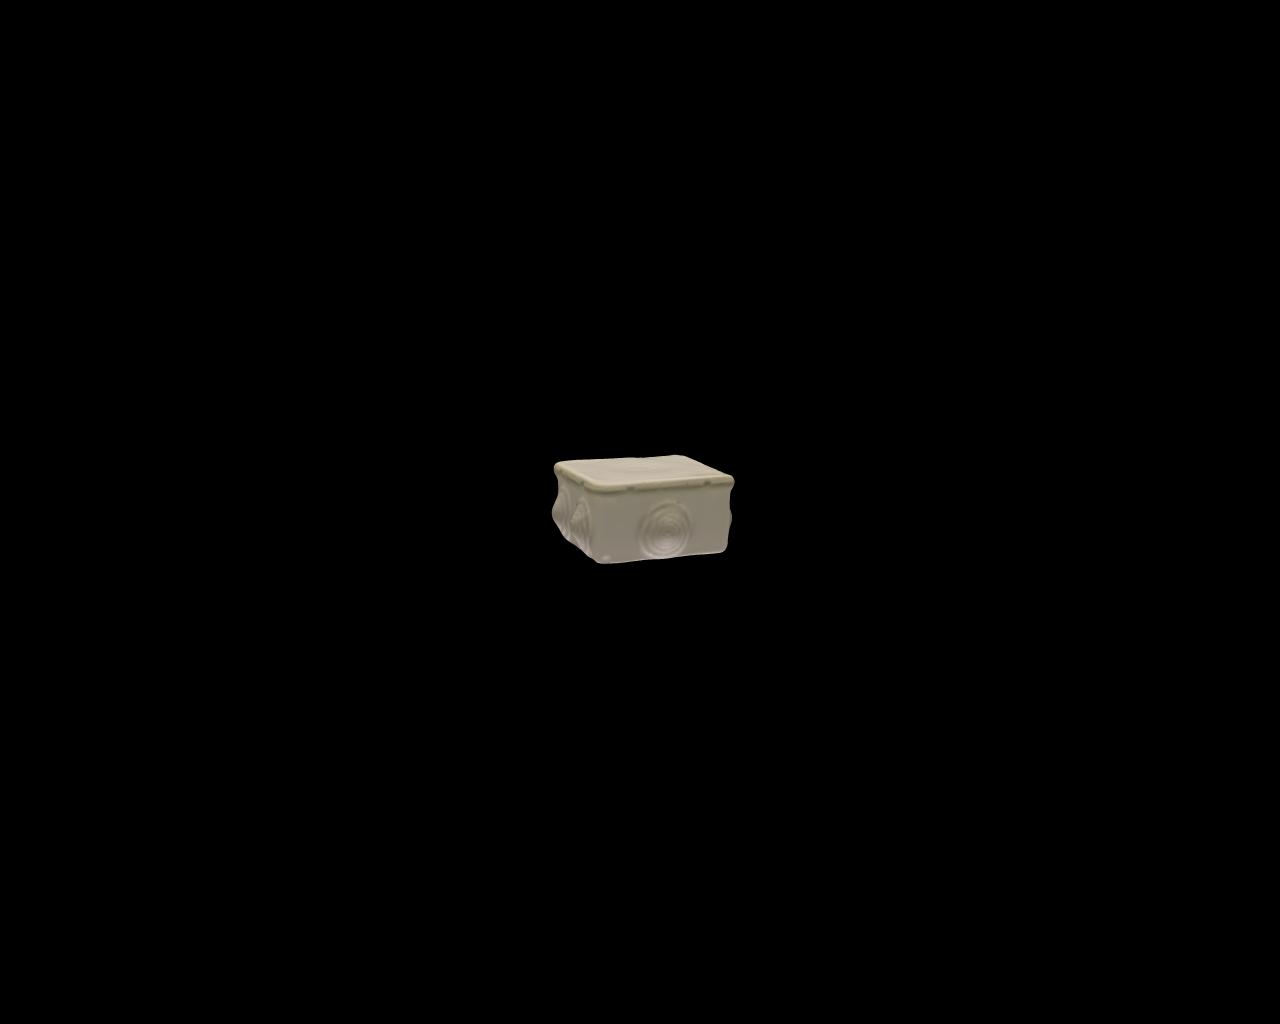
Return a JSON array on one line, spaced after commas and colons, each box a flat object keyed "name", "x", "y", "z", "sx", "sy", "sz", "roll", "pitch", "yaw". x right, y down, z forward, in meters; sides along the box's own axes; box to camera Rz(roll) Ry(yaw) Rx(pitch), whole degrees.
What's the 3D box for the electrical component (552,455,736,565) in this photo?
[{"name": "electrical component", "x": 0.001, "y": -0.003, "z": 0.650, "sx": 0.100, "sy": 0.048, "sz": 0.100, "roll": -4, "pitch": 13, "yaw": -19}]
